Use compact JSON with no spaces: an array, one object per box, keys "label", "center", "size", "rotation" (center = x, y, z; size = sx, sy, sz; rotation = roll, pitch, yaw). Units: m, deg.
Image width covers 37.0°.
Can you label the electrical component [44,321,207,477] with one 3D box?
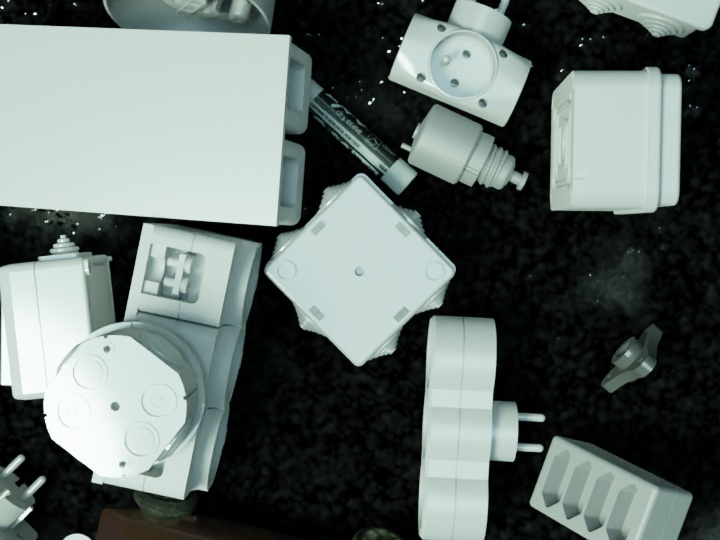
[{"label":"electrical component","center":[-0.125,0.069,0.574],"size":[0.080,0.051,0.080],"rotation":[0,92,1]}]

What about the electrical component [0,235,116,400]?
[{"label":"electrical component","center":[-0.186,0.027,0.659],"size":[0.061,0.061,0.096],"rotation":[-6,92,1]}]

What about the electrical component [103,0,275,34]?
[{"label":"electrical component","center":[-0.097,-0.167,0.636],"size":[0.099,0.099,0.064],"rotation":[14,86,0]}]

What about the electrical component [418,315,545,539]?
[{"label":"electrical component","center":[0.077,0.098,0.663],"size":[0.074,0.052,0.138],"rotation":[3,92,0]}]

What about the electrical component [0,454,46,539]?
[{"label":"electrical component","center":[-0.230,0.149,0.672],"size":[0.077,0.047,0.065],"rotation":[-44,91,2]}]

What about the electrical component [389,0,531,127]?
[{"label":"electrical component","center":[0.068,-0.139,0.658],"size":[0.077,0.044,0.079],"rotation":[23,92,0]}]

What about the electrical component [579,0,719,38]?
[{"label":"electrical component","center":[0.180,-0.197,0.652],"size":[0.100,0.048,0.099],"rotation":[20,92,0]}]

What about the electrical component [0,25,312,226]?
[{"label":"electrical component","center":[-0.127,-0.085,0.641],"size":[0.186,0.060,0.105],"rotation":[5,92,11]}]

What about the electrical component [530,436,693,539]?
[{"label":"electrical component","center":[0.163,0.142,0.658],"size":[0.076,0.083,0.047],"rotation":[18,93,-38]}]

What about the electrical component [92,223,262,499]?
[{"label":"electrical component","center":[-0.105,0.051,0.645],"size":[0.062,0.089,0.150],"rotation":[12,92,0]}]

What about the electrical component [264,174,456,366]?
[{"label":"electrical component","center":[0.000,0.000,0.662],"size":[0.100,0.048,0.099],"rotation":[-45,91,2]}]

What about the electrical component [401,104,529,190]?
[{"label":"electrical component","center":[0.066,-0.071,0.663],"size":[0.078,0.040,0.040],"rotation":[25,92,-1]}]

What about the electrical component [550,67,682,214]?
[{"label":"electrical component","center":[0.146,-0.072,0.626],"size":[0.057,0.113,0.078],"rotation":[1,92,4]}]
